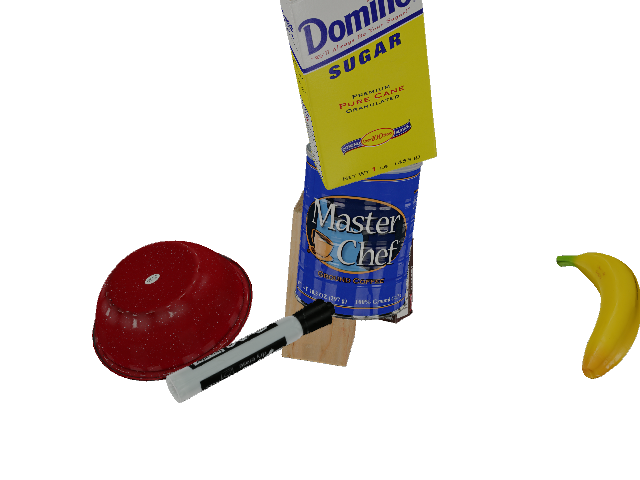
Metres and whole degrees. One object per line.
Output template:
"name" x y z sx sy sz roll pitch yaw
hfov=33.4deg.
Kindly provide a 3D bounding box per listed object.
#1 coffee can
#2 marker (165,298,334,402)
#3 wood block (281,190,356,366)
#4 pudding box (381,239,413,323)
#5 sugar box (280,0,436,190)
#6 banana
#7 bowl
"coffee can" 0.033 -0.013 0.952 0.103 0.140 0.103 5 19 -2
"marker" -0.042 0.069 0.685 0.121 0.020 0.020 -26 11 -23
"wood block" 0.006 0.048 1.399 0.090 0.206 0.090 8 23 6
"pudding box" 0.047 0.034 1.166 0.114 0.090 0.039 9 19 35
"sugar box" 0.029 -0.123 0.764 0.093 0.048 0.176 -18 -42 -5
"banana" 0.272 0.062 1.016 0.070 0.037 0.197 -28 23 19
"bowl" -0.148 0.052 1.000 0.162 0.162 0.055 0 -43 21
